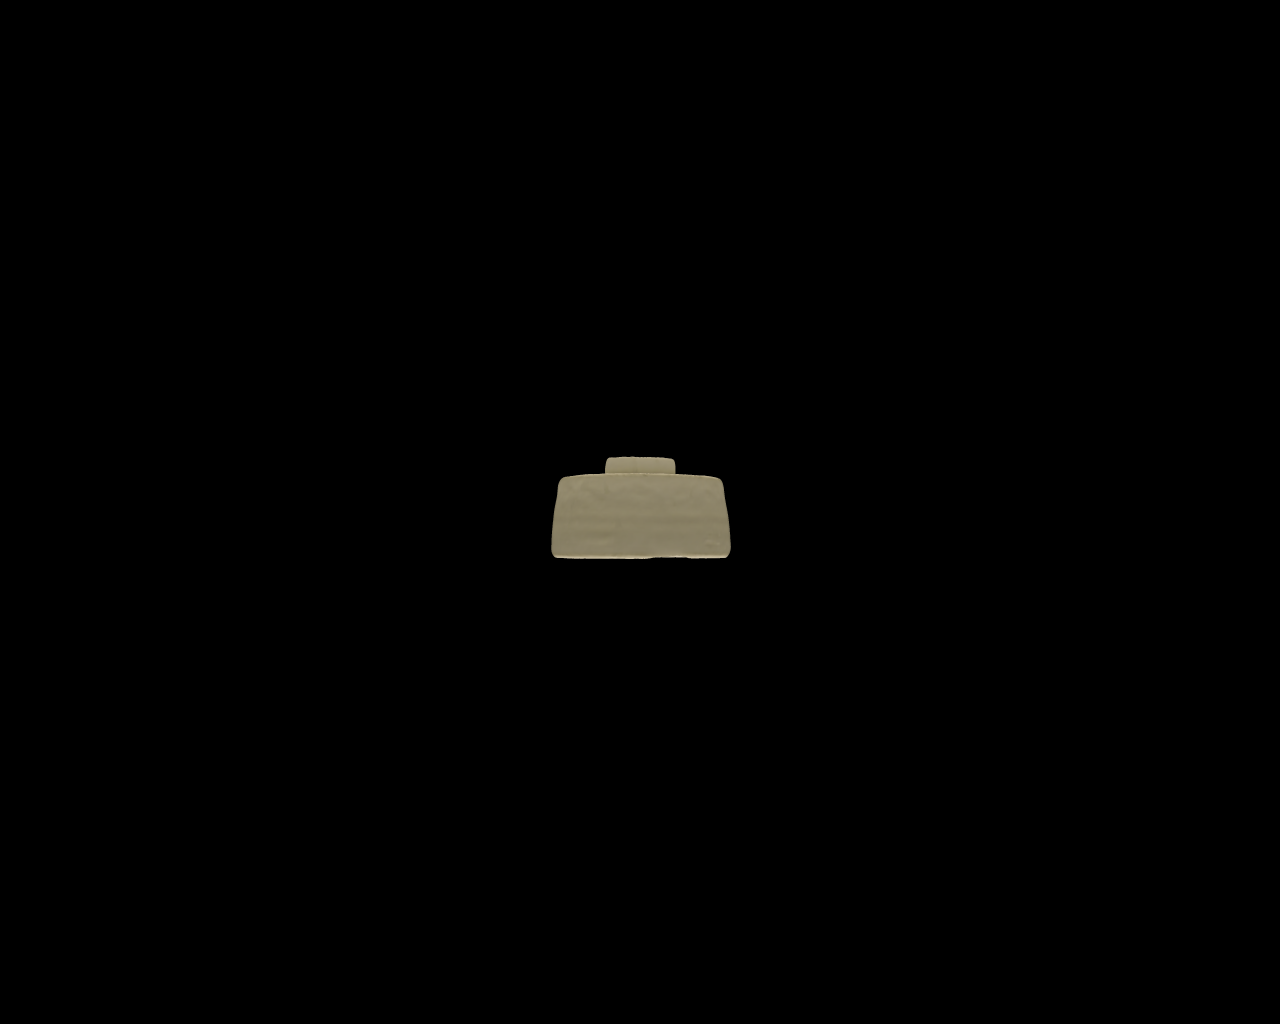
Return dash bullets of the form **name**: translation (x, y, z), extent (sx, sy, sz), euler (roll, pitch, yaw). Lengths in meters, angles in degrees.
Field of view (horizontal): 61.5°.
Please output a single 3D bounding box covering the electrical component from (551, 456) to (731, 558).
- **electrical component**: translation (0.001, -0.003, 0.650), extent (0.108, 0.060, 0.108), euler (0, -2, 0)
